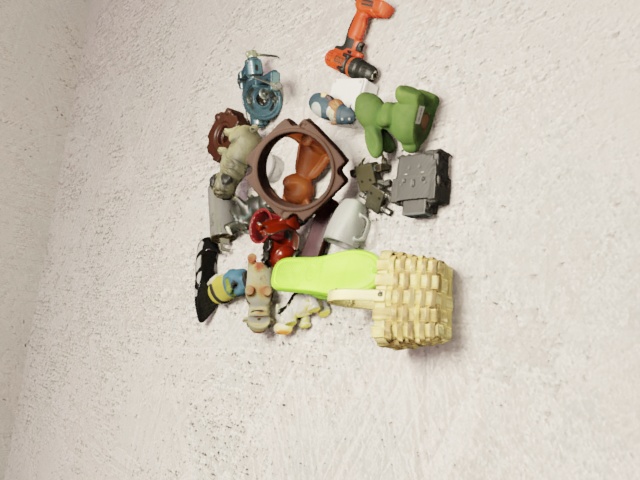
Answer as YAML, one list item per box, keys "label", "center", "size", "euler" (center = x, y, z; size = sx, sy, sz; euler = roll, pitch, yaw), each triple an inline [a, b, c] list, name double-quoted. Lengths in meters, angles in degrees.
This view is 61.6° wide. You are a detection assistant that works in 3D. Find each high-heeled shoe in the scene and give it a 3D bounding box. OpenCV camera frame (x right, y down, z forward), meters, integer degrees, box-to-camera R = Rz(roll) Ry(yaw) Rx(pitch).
- label: "high-heeled shoe"
  center: [-0.354, 0.113, 1.612]
  size: [0.145, 0.086, 0.248]
  euler: [12, 84, 51]

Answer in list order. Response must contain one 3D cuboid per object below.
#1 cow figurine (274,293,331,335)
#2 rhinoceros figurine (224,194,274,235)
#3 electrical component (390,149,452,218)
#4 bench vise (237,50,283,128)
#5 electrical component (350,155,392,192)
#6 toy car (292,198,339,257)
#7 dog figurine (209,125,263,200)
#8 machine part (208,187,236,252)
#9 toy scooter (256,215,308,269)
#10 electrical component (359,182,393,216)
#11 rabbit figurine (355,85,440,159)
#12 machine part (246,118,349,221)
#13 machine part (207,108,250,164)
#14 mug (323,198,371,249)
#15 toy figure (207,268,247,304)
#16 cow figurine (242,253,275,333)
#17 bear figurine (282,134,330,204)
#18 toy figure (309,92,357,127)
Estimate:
- label: "cow figurine"
  center: [-0.054, 0.161, 1.290]
  size: [0.167, 0.068, 0.098]
  euler: [-34, 51, 32]
- label: "rhinoceros figurine"
  center: [-0.191, -0.075, 1.492]
  size: [0.190, 0.073, 0.112]
  euler: [-25, 84, 30]
- label: "electrical component"
  center: [0.207, -0.111, 1.097]
  size: [0.115, 0.058, 0.134]
  euler: [-5, 75, 48]
- label: "bench vise"
  center: [-0.159, -0.433, 1.505]
  size: [0.241, 0.129, 0.223]
  euler: [-171, 86, -65]
- label: "electrical component"
  center: [0.117, -0.151, 1.214]
  size: [0.102, 0.045, 0.078]
  euler: [-15, 98, 46]
- label: "toy car"
  center: [-0.003, -0.004, 1.291]
  size: [0.089, 0.053, 0.202]
  euler: [21, 97, 27]
- label: "dog figurine"
  center: [-0.229, -0.217, 1.491]
  size: [0.191, 0.121, 0.172]
  euler: [-88, 21, -47]
- label: "machine part"
  center: [-0.292, -0.080, 1.596]
  size: [0.079, 0.079, 0.243]
  euler: [-26, 61, 40]
- label: "toy scooter"
  center: [-0.104, 0.001, 1.315]
  size: [0.075, 0.135, 0.183]
  euler: [34, 119, 45]
- label: "electrical component"
  center: [0.126, -0.094, 1.180]
  size: [0.094, 0.021, 0.063]
  euler: [37, 131, 30]
- label: "rabbit figurine"
  center: [0.151, -0.259, 1.155]
  size: [0.170, 0.121, 0.158]
  euler: [23, 118, 32]
- label: "machine part"
  center: [-0.051, -0.159, 1.221]
  size: [0.201, 0.087, 0.201]
  euler: [-43, 89, 14]
- label: "machine part"
  center: [-0.287, -0.320, 1.671]
  size: [0.179, 0.056, 0.179]
  euler: [-13, 72, 44]
- label: "mug"
  center: [0.069, -0.038, 1.206]
  size: [0.110, 0.080, 0.107]
  euler: [5, 74, 52]
- label: "toy figure"
  center: [-0.247, 0.127, 1.493]
  size: [0.180, 0.082, 0.089]
  euler: [-14, 68, 41]
- label: "cow figurine"
  center: [-0.157, 0.147, 1.378]
  size: [0.127, 0.085, 0.195]
  euler: [95, 174, -56]
- label: "bear figurine"
  center: [-0.052, -0.177, 1.337]
  size: [0.120, 0.132, 0.195]
  euler: [36, 100, 43]
- label: "toy figure"
  center: [0.029, -0.300, 1.248]
  size: [0.058, 0.064, 0.155]
  euler: [-46, 42, -2]
